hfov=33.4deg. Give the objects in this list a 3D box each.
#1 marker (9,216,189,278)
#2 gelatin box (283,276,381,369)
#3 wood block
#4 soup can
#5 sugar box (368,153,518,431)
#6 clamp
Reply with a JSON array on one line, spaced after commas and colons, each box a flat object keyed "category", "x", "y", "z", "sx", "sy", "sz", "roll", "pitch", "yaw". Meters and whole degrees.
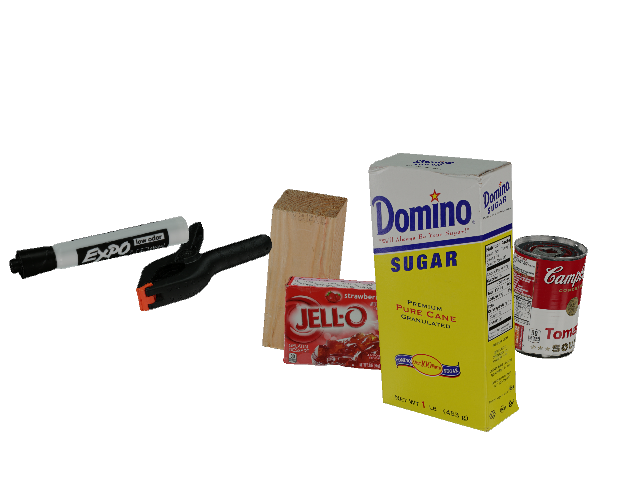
[{"category": "marker", "x": -0.147, "y": 0.004, "z": 0.715, "sx": 0.120, "sy": 0.020, "sz": 0.020, "roll": -13, "pitch": 6, "yaw": -25}, {"category": "gelatin box", "x": 0.013, "y": 0.072, "z": 0.930, "sx": 0.089, "sy": 0.073, "sz": 0.030, "roll": 3, "pitch": 15, "yaw": 6}, {"category": "wood block", "x": -0.023, "y": 0.044, "z": 1.486, "sx": 0.090, "sy": 0.206, "sz": 0.090, "roll": 9, "pitch": 22, "yaw": 8}, {"category": "soup can", "x": 0.214, "y": 0.053, "z": 1.017, "sx": 0.068, "sy": 0.102, "sz": 0.068, "roll": 2, "pitch": 17, "yaw": -1}, {"category": "sugar box", "x": 0.083, "y": 0.033, "z": 0.722, "sx": 0.094, "sy": 0.176, "sz": 0.048, "roll": 8, "pitch": 22, "yaw": 41}, {"category": "clamp", "x": -0.136, "y": 0.028, "z": 1.207, "sx": 0.120, "sy": 0.039, "sz": 0.171, "roll": 0, "pitch": 30, "yaw": 30}]
